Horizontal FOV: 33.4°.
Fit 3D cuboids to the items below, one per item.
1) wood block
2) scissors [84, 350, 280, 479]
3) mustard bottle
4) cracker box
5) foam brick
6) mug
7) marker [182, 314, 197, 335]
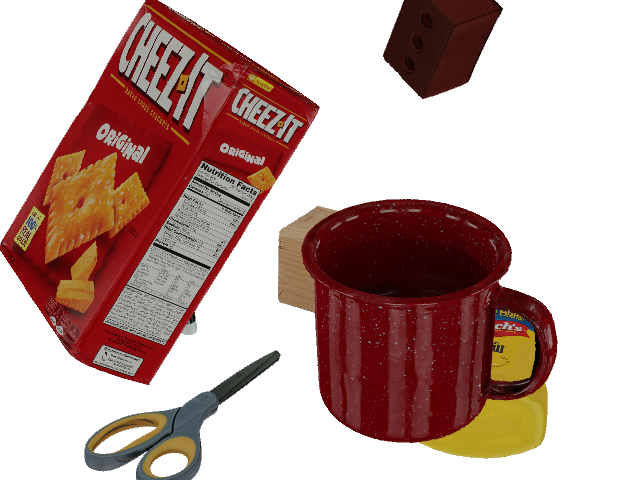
[{"bbox_3d":[0.064,0.039,1.155,0.206,0.091,0.090,15,28,26],"label":"wood block"},{"bbox_3d":[-0.086,0.141,0.839,0.201,0.016,0.096,-19,35,-34],"label":"scissors"},{"bbox_3d":[0.118,0.085,0.769,0.096,0.058,0.191,2,19,14],"label":"mustard bottle"},{"bbox_3d":[-0.117,-0.039,0.714,0.072,0.214,0.164,26,10,-40],"label":"cracker box"},{"bbox_3d":[0.090,-0.155,0.798,0.051,0.053,0.078,-26,-26,-31],"label":"foam brick"},{"bbox_3d":[0.050,0.040,0.486,0.117,0.081,0.093,11,32,22],"label":"mug"},{"bbox_3d":[-0.155,0.052,1.206,0.020,0.121,0.020,-3,30,1],"label":"marker"}]
